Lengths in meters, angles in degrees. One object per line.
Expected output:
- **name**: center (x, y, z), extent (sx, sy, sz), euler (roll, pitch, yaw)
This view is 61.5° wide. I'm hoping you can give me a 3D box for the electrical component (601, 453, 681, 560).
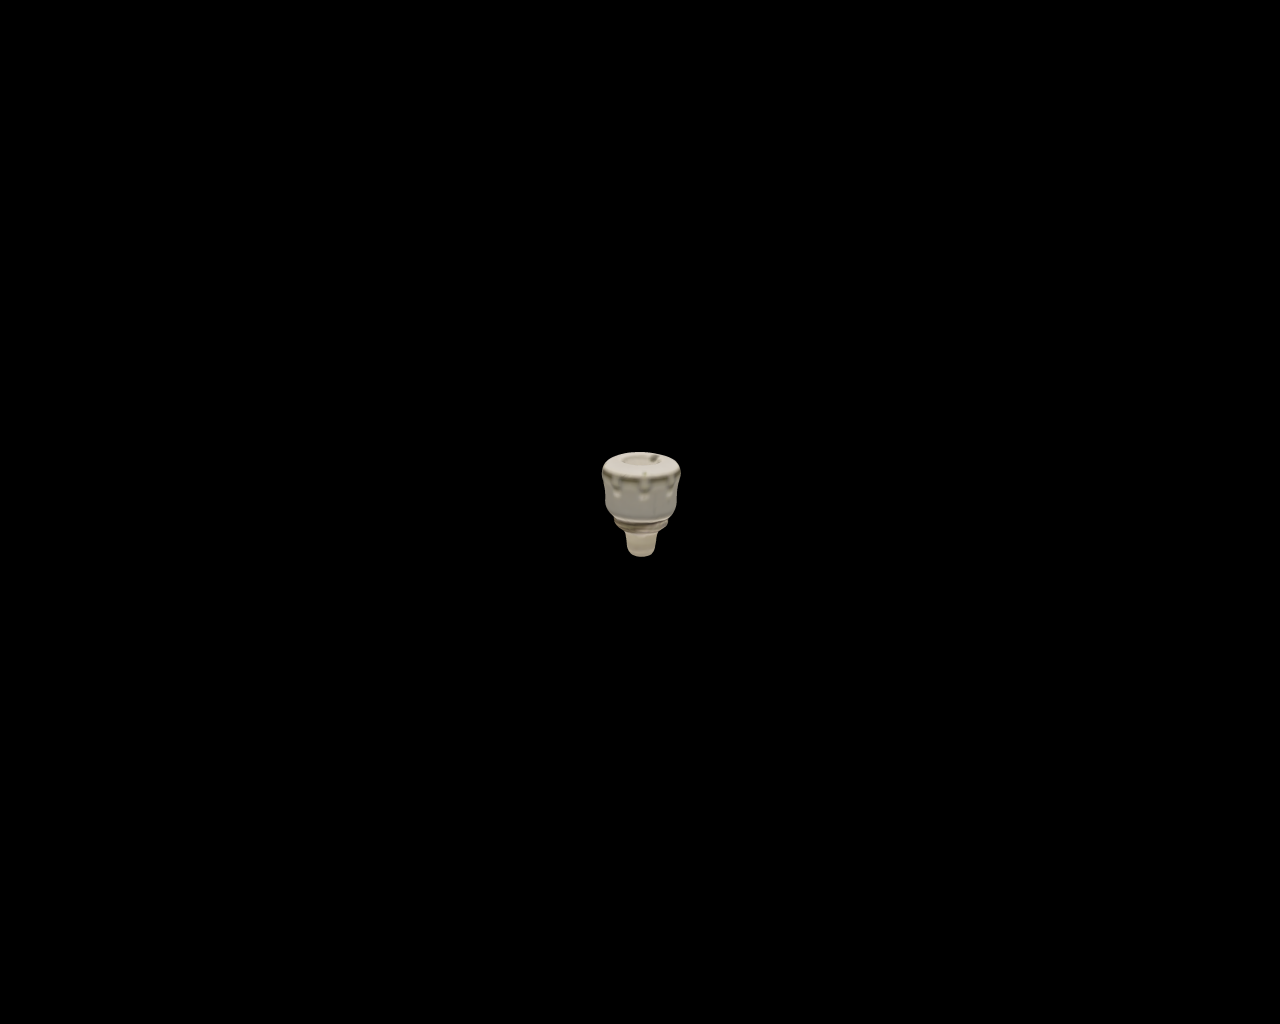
- **electrical component**: center (0.001, -0.003, 0.650), extent (0.048, 0.062, 0.048), euler (0, 18, 0)
